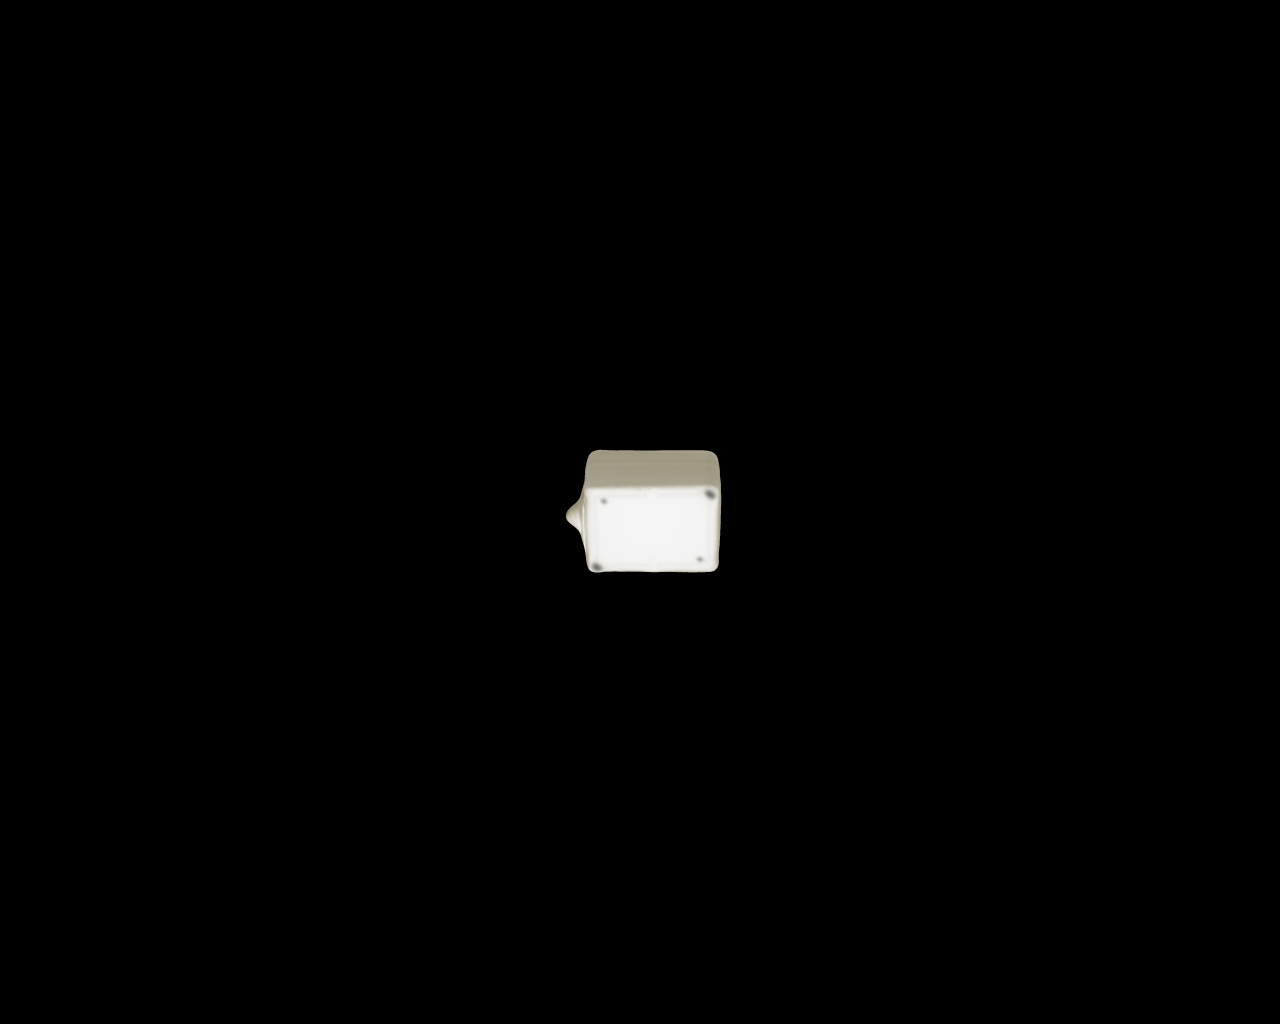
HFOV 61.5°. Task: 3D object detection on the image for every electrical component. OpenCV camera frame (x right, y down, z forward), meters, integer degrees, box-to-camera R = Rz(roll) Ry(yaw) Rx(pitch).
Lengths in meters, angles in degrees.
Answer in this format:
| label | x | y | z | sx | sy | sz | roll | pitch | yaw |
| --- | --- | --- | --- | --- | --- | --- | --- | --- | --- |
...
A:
| label | x | y | z | sx | sy | sz | roll | pitch | yaw |
| --- | --- | --- | --- | --- | --- | --- | --- | --- | --- |
| electrical component | 0.001 | -0.003 | 0.650 | 0.096 | 0.061 | 0.061 | 0 | 29 | 0 |
